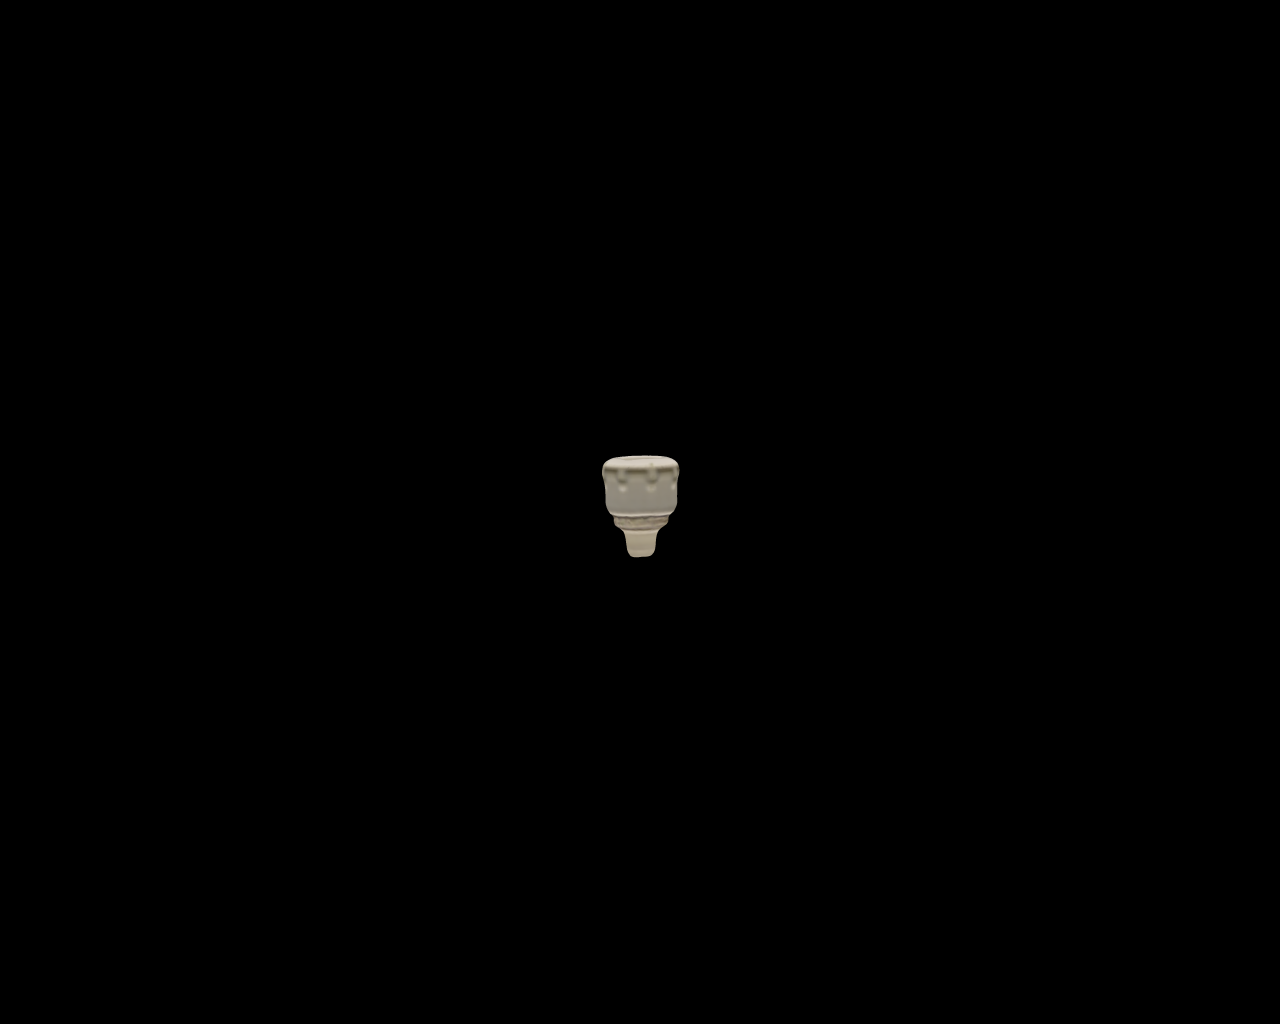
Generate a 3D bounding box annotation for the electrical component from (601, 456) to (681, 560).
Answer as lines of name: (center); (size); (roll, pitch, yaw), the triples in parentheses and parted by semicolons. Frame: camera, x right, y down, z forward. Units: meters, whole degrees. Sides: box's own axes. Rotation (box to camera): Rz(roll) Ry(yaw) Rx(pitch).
electrical component: (0.001, -0.003, 0.650); (0.048, 0.062, 0.048); (0, 7, 0)
